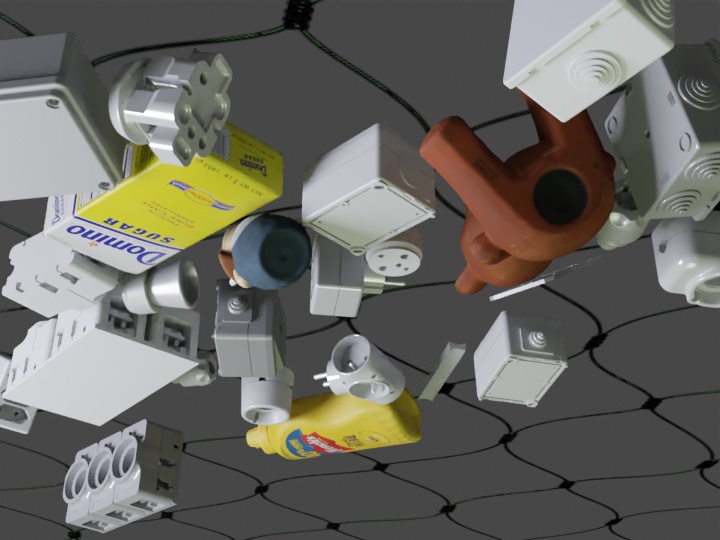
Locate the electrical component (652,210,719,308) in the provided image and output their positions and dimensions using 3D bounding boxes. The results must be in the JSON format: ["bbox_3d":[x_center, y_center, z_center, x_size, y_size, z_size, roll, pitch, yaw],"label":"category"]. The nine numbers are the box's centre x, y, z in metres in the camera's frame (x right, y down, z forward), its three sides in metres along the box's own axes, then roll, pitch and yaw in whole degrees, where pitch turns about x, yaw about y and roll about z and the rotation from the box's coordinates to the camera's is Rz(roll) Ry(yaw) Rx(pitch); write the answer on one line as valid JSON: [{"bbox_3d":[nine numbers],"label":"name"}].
[{"bbox_3d":[0.291,-0.009,0.872,0.095,0.059,0.053,7,148,-10],"label":"electrical component"}]

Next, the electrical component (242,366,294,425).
[{"bbox_3d":[-0.097,0.130,1.115,0.055,0.047,0.055,0,148,0],"label":"electrical component"}]

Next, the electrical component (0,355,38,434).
[{"bbox_3d":[-0.361,0.124,1.102,0.047,0.065,0.077,24,170,-33],"label":"electrical component"}]

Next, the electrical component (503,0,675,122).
[{"bbox_3d":[0.134,-0.144,0.619,0.048,0.099,0.100,33,138,-23],"label":"electrical component"}]

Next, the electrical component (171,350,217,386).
[{"bbox_3d":[-0.177,0.100,1.081,0.061,0.035,0.035,-7,148,17],"label":"electrical component"}]

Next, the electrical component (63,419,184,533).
[{"bbox_3d":[-0.280,0.242,1.260,0.062,0.089,0.150,28,139,-36],"label":"electrical component"}]

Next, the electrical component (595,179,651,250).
[{"bbox_3d":[0.202,-0.039,0.840,0.043,0.043,0.062,2,150,-3],"label":"electrical component"}]

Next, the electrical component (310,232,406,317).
[{"bbox_3d":[0.000,0.000,0.885,0.077,0.065,0.047,4,148,-6],"label":"electrical component"}]

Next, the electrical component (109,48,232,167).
[{"bbox_3d":[-0.127,-0.109,0.708,0.057,0.078,0.058,12,156,24],"label":"electrical component"}]

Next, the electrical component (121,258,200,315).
[{"bbox_3d":[-0.173,0.014,0.931,0.055,0.045,0.045,-7,148,13],"label":"electrical component"}]

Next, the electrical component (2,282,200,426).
[{"bbox_3d":[-0.246,0.078,1.022,0.105,0.060,0.186,24,141,-33],"label":"electrical component"}]

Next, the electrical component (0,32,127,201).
[{"bbox_3d":[-0.228,-0.102,0.733,0.109,0.056,0.108,-5,148,9],"label":"electrical component"}]

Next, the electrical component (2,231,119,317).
[{"bbox_3d":[-0.246,-0.001,0.903,0.089,0.050,0.056,-21,142,31],"label":"electrical component"}]

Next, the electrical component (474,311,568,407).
[{"bbox_3d":[0.153,0.078,1.021,0.062,0.061,0.096,9,142,-13],"label":"electrical component"}]

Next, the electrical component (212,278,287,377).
[{"bbox_3d":[-0.098,0.050,0.972,0.061,0.061,0.096,1,148,-1],"label":"electrical component"}]

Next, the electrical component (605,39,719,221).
[{"bbox_3d":[0.209,-0.090,0.706,0.048,0.099,0.099,-5,150,-16],"label":"electrical component"}]

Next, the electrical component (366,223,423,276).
[{"bbox_3d":[0.027,-0.029,0.847,0.045,0.055,0.045,0,148,0],"label":"electrical component"}]

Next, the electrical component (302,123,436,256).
[{"bbox_3d":[0.001,-0.059,0.793,0.096,0.061,0.062,-26,140,36],"label":"electrical component"}]

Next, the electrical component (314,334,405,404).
[{"bbox_3d":[-0.007,0.104,1.073,0.079,0.044,0.077,-15,145,24],"label":"electrical component"}]
